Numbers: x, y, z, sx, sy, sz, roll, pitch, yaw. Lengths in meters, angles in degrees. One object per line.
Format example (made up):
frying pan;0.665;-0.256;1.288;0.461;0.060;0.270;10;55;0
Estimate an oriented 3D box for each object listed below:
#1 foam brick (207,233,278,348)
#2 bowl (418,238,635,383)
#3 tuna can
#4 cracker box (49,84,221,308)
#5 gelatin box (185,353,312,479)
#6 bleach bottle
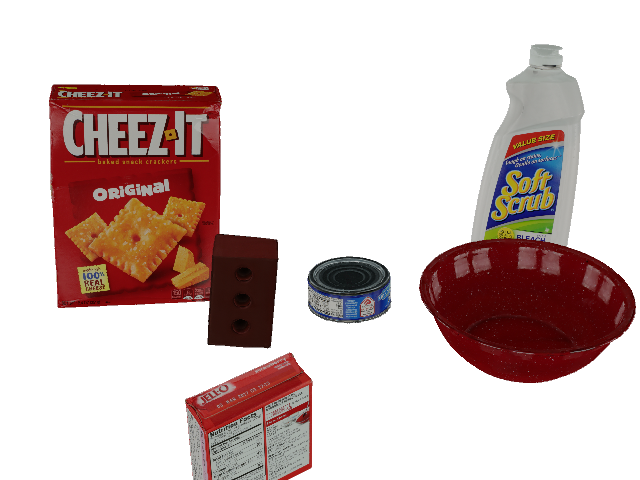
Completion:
foam brick;-0.062;0.040;0.861;0.053;0.078;0.051;3;18;-3
bowl;0.155;0.060;0.818;0.162;0.055;0.162;1;30;-1
tuna can;0.029;0.049;1.086;0.086;0.034;0.086;-2;25;1
cracker box;-0.182;-0.043;1.058;0.164;0.214;0.072;-1;21;-11
gelatin box;-0.043;0.118;0.651;0.073;0.089;0.030;-22;46;-23
bleach bottle;0.202;-0.067;1.057;0.103;0.251;0.068;8;20;15
